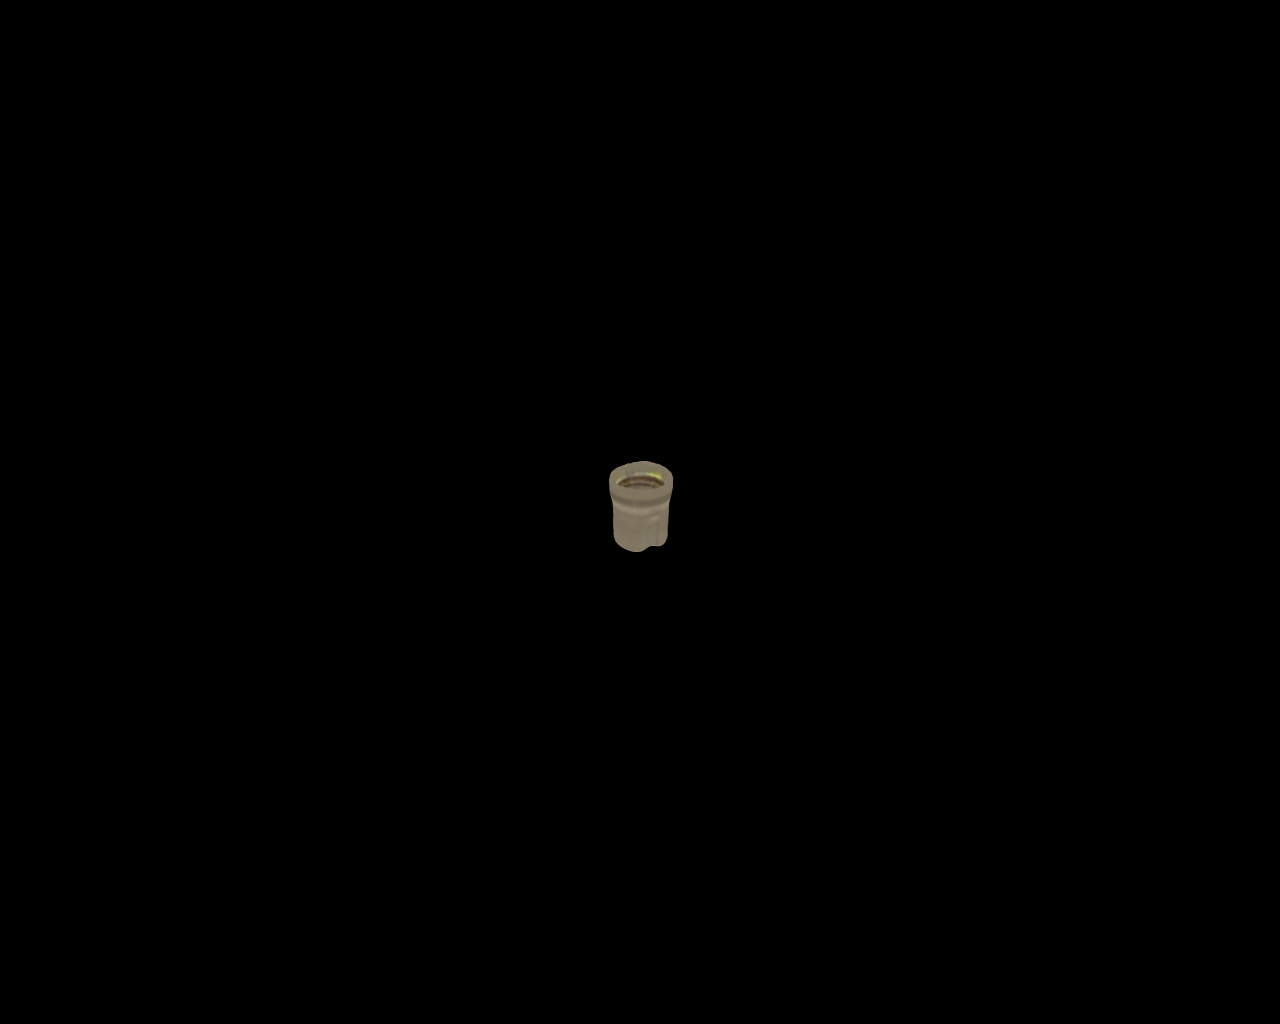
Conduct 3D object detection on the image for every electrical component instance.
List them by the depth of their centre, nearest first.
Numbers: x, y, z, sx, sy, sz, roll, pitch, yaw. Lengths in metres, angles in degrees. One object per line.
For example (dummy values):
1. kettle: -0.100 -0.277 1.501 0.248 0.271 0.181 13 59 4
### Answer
1. electrical component: 0.001 -0.003 0.650 0.040 0.046 0.040 0 28 0
